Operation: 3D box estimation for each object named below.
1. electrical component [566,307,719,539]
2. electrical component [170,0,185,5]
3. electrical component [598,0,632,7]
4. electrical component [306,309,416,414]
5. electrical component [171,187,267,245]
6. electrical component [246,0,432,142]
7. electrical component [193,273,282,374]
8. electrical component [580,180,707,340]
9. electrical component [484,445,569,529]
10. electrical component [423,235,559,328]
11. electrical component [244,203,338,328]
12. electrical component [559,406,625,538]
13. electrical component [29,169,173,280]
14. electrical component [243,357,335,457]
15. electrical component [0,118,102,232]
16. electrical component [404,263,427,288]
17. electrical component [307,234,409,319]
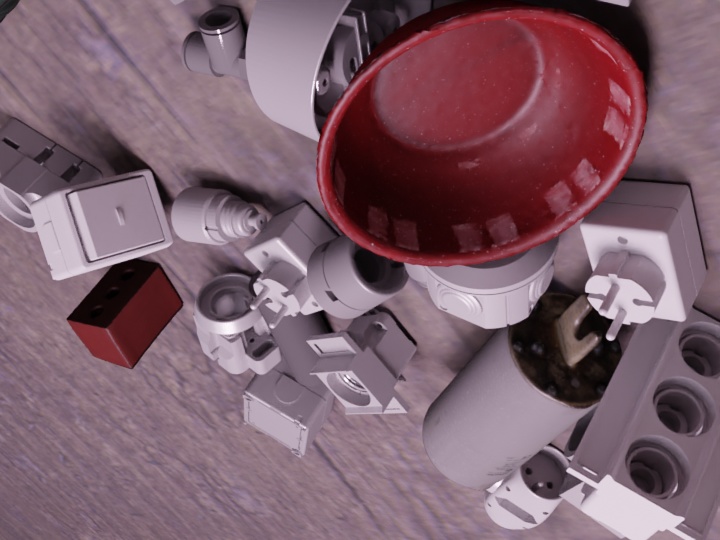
[{"bbox_3d":[0.173,0.088,0.608,0.079,0.121,0.063,29,150,9],"label":"electrical component"},{"bbox_3d":[-0.108,-0.208,0.471,0.186,0.060,0.105,47,162,43],"label":"electrical component"},{"bbox_3d":[0.098,-0.146,0.444,0.066,0.048,0.055,20,152,23],"label":"electrical component"},{"bbox_3d":[0.005,0.067,0.788,0.042,0.063,0.081,-11,127,48],"label":"electrical component"},{"bbox_3d":[-0.099,-0.038,0.770,0.078,0.040,0.040,8,139,36],"label":"electrical component"},{"bbox_3d":[-0.008,-0.111,0.539,0.064,0.099,0.099,21,146,33],"label":"electrical component"},{"bbox_3d":[-0.100,0.040,0.853,0.078,0.058,0.057,33,149,31],"label":"electrical component"},{"bbox_3d":[0.143,0.002,0.565,0.047,0.076,0.065,9,139,36],"label":"electrical component"},{"bbox_3d":[0.113,0.157,0.826,0.079,0.043,0.077,33,148,3],"label":"electrical component"},{"bbox_3d":[0.072,-0.011,0.612,0.080,0.080,0.051,21,151,22],"label":"electrical component"},{"bbox_3d":[-0.048,0.006,0.745,0.065,0.076,0.047,46,146,-17],"label":"electrical component"},{"bbox_3d":[0.167,0.110,0.672,0.056,0.089,0.050,35,148,0],"label":"electrical component"},{"bbox_3d":[-0.186,-0.037,0.808,0.061,0.096,0.061,-14,95,50],"label":"electrical component"},{"bbox_3d":[-0.058,0.110,0.912,0.062,0.061,0.096,30,155,8],"label":"electrical component"},{"bbox_3d":[-0.261,-0.069,0.862,0.089,0.055,0.050,32,148,6],"label":"electrical component"},{"bbox_3d":[0.046,-0.005,0.686,0.035,0.035,0.061,14,144,30],"label":"electrical component"},{"bbox_3d":[0.000,0.000,0.716,0.055,0.055,0.047,44,143,-14],"label":"electrical component"}]
